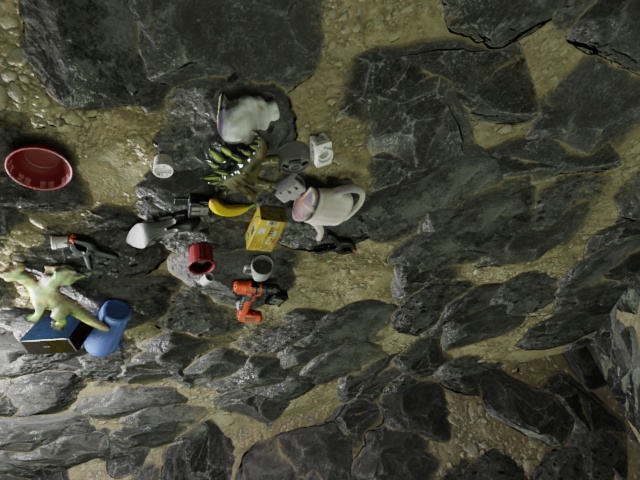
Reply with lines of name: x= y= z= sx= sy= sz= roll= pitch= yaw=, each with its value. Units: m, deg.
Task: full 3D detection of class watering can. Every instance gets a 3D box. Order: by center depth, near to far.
watering can: x=0.005 y=-0.087 z=1.733 sx=0.224 sy=0.106 sz=0.341 roll=6 pitch=147 yaw=-32

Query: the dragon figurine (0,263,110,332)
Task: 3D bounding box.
dragon figurine: x=-0.893 y=0.187 z=1.786 sx=0.407 sy=0.125 sz=0.239 roll=22 pitch=122 yaw=-27

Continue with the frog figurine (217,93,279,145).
frog figurine: x=-0.189 y=-0.316 z=1.361 sx=0.159 sy=0.125 sz=0.134 roll=4 pitch=121 yaw=-4
